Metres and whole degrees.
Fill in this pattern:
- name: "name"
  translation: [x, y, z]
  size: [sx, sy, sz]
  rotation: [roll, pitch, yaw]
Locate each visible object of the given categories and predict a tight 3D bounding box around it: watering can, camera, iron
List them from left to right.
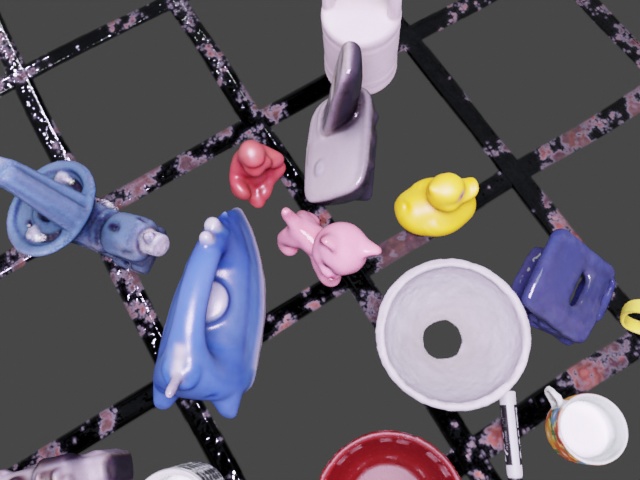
- name: "camera"
  translation: [-0.275, 0.300, 0.600]
  size: [0.143, 0.101, 0.137]
  rotation: [-13, 73, -1]
- name: "iron"
  translation: [-0.127, 0.062, 0.645]
  size: [0.118, 0.141, 0.258]
  rotation: [5, 73, 5]
- name: "watering can"
  translation: [0.051, -0.281, 0.715]
  size: [0.101, 0.194, 0.173]
  rotation: [-7, 72, 1]

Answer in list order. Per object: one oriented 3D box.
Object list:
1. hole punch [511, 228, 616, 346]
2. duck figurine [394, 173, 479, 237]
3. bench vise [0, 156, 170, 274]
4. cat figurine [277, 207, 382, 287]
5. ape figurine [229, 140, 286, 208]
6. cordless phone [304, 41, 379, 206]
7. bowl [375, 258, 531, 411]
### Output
- name: "hole punch"
  translation: [0.281, 0.054, 0.654]
  size: [0.101, 0.091, 0.109]
  rotation: [28, 76, 11]
- name: "duck figurine"
  translation: [0.143, -0.051, 0.696]
  size: [0.104, 0.086, 0.077]
  rotation: [-12, 72, -1]
- name: "bench vise"
  translation: [-0.275, -0.043, 0.644]
  size: [0.207, 0.220, 0.121]
  rotation: [0, 73, 3]
- name: "cat figurine"
  translation: [0.006, 0.002, 0.669]
  size: [0.127, 0.118, 0.067]
  rotation: [35, 78, 12]
- name: "ape figurine"
  translation: [-0.082, -0.093, 0.717]
  size: [0.078, 0.092, 0.076]
  rotation: [-22, 73, -4]
- name: "cordless phone"
  translation: [0.023, -0.131, 0.674]
  size: [0.094, 0.185, 0.147]
  rotation: [1, 73, 4]
- name: "bowl"
  translation: [0.146, 0.110, 0.652]
  size: [0.167, 0.075, 0.167]
  rotation: [-1, 73, 3]
